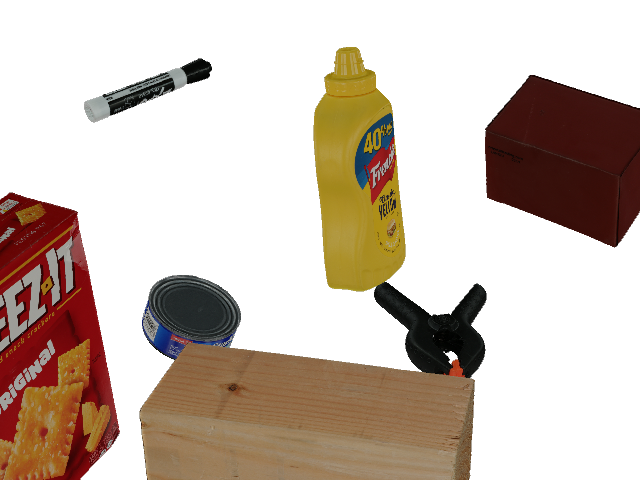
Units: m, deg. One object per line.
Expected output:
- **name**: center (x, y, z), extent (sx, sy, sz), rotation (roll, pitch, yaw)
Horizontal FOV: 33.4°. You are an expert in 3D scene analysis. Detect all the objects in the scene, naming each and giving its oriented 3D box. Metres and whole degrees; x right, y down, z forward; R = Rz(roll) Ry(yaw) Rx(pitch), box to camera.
- **foam brick**: center (0.132, -0.043, 0.558), extent (0.078, 0.053, 0.051), rotation (25, 56, 29)
- **cracker box**: center (-0.223, 0.101, 0.746), extent (0.072, 0.214, 0.164), rotation (13, 36, 23)
- **marker**: center (-0.146, -0.131, 0.919), extent (0.120, 0.020, 0.020), rotation (-27, 14, -28)
- **clamp**: center (0.132, 0.091, 1.089), extent (0.120, 0.039, 0.171), rotation (-8, 34, -9)
- **wood block**: center (-0.006, 0.139, 0.720), extent (0.206, 0.090, 0.090), rotation (6, 28, 15)
- **tuna can**: center (-0.118, 0.072, 0.968), extent (0.086, 0.034, 0.086), rotation (16, 34, -11)
- **mustard bottle**: center (0.030, -0.062, 0.872), extent (0.058, 0.191, 0.096), rotation (6, 25, 29)
